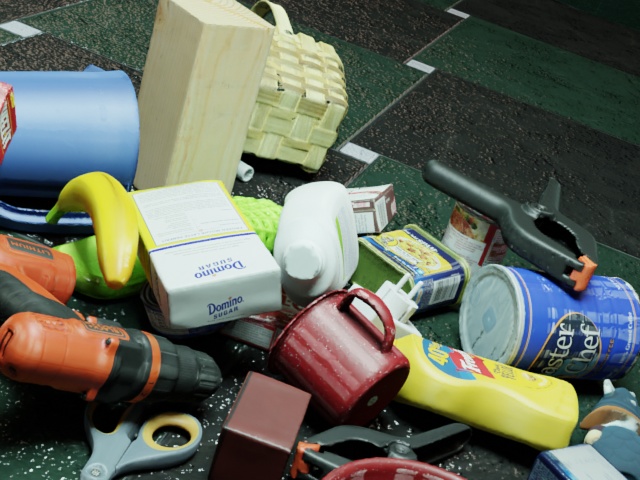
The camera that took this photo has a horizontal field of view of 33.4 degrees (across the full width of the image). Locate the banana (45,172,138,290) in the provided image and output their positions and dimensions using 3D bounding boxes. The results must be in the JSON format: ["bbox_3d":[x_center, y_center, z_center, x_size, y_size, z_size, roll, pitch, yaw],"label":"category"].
[{"bbox_3d":[-0.185,-0.018,0.903,0.037,0.070,0.198,16,8,-30],"label":"banana"}]

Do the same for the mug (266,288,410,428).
[{"bbox_3d":[0.023,0.091,0.850,0.082,0.117,0.093,44,32,24],"label":"mug"}]

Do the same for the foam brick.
[{"bbox_3d":[-0.043,0.144,0.779,0.051,0.053,0.078,19,27,3],"label":"foam brick"}]

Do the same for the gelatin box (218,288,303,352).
[{"bbox_3d":[-0.040,0.069,0.953,0.089,0.030,0.073,20,25,4],"label":"gelatin box"}]

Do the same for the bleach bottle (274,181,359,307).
[{"bbox_3d":[-0.006,0.001,0.939,0.068,0.102,0.250,-11,3,5],"label":"bleach bottle"}]

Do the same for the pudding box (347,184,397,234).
[{"bbox_3d":[0.028,-0.031,1.128,0.090,0.039,0.113,-5,8,14],"label":"pudding box"}]

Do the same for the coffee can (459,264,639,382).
[{"bbox_3d":[0.218,0.080,1.008,0.140,0.103,0.103,6,28,-23],"label":"coffee can"}]

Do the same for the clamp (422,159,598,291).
[{"bbox_3d":[0.214,-0.018,1.042,0.164,0.036,0.210,1,30,-30],"label":"clamp"}]

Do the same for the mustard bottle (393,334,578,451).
[{"bbox_3d":[0.118,0.124,0.909,0.191,0.058,0.096,18,14,2],"label":"mustard bottle"}]

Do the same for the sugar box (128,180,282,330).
[{"bbox_3d":[-0.101,0.008,0.885,0.093,0.048,0.176,-10,32,-16],"label":"sugar box"}]

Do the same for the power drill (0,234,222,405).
[{"bbox_3d":[-0.184,0.061,0.807,0.184,0.057,0.188,21,7,-45],"label":"power drill"}]

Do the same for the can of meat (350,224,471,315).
[{"bbox_3d":[0.086,0.032,1.076,0.083,0.057,0.102,-11,37,-41],"label":"can of meat"}]

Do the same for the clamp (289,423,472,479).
[{"bbox_3d":[0.061,0.169,0.813,0.171,0.039,0.120,14,15,-10],"label":"clamp"}]

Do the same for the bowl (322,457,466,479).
[{"bbox_3d":[0.063,0.215,0.699,0.162,0.055,0.162,14,26,-7],"label":"bowl"}]

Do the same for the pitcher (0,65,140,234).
[{"bbox_3d":[-0.300,-0.092,1.018,0.242,0.145,0.149,-2,20,-28],"label":"pitcher"}]

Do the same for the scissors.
[{"bbox_3d":[-0.133,0.162,0.727,0.096,0.016,0.201,13,26,-7],"label":"scissors"}]

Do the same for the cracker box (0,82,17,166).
[{"bbox_3d":[-0.355,-0.050,0.846,0.164,0.072,0.213,15,56,-5],"label":"cracker box"}]

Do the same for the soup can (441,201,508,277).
[{"bbox_3d":[0.158,0.010,1.109,0.068,0.102,0.068,14,26,-7],"label":"soup can"}]

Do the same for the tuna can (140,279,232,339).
[{"bbox_3d":[-0.108,0.047,0.911,0.086,0.034,0.086,-11,29,6],"label":"tuna can"}]

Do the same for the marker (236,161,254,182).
[{"bbox_3d":[-0.126,-0.104,1.253,0.121,0.020,0.020,33,30,30],"label":"marker"}]

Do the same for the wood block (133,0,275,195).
[{"bbox_3d":[-0.129,-0.142,1.113,0.090,0.206,0.091,-5,33,-39],"label":"wood block"}]
